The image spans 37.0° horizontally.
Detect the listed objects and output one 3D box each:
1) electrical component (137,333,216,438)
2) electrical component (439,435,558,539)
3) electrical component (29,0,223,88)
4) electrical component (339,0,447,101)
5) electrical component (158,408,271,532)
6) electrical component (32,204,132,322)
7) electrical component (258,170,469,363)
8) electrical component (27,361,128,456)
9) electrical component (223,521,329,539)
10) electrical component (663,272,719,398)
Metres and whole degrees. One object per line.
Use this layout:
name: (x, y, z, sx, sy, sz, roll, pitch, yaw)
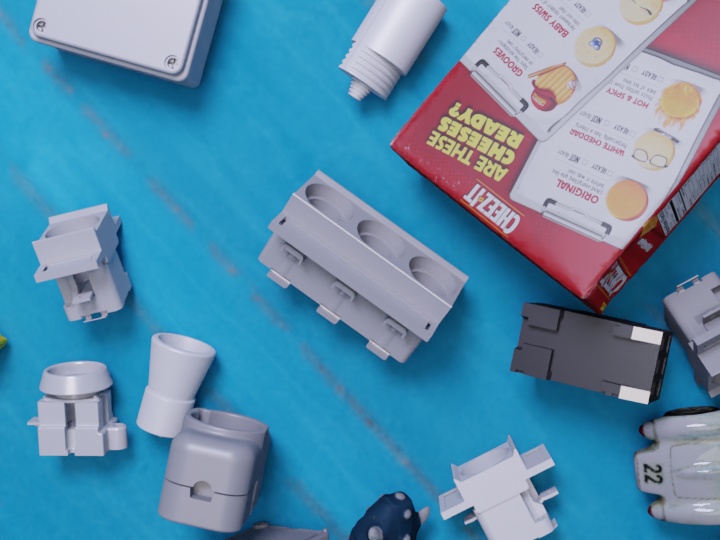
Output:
electrical component: (-0.127, 0.080, 0.729, 0.044, 0.044, 0.065, 17, 98, 3)
electrical component: (0.096, 0.152, 0.717, 0.081, 0.042, 0.063, -27, 91, 4)
electrical component: (-0.148, -0.188, 0.713, 0.109, 0.056, 0.108, 16, 93, 3)
electrical component: (0.018, -0.148, 0.710, 0.043, 0.043, 0.081, 32, 94, 2)
electrical component: (-0.092, 0.126, 0.700, 0.054, 0.095, 0.059, 12, 92, 3)
electrical component: (-0.182, -0.003, 0.716, 0.042, 0.081, 0.063, -12, 114, 4)
electrical component: (0.000, 0.000, 0.703, 0.121, 0.078, 0.063, 36, 122, 2)
electrical component: (-0.192, 0.094, 0.731, 0.066, 0.048, 0.055, 0, 100, 3)
electrical component: (-0.061, 0.206, 0.706, 0.062, 0.096, 0.061, -3, 92, 33)
electrical component: (0.227, 0.040, 0.690, 0.042, 0.081, 0.063, -29, 61, 3)
